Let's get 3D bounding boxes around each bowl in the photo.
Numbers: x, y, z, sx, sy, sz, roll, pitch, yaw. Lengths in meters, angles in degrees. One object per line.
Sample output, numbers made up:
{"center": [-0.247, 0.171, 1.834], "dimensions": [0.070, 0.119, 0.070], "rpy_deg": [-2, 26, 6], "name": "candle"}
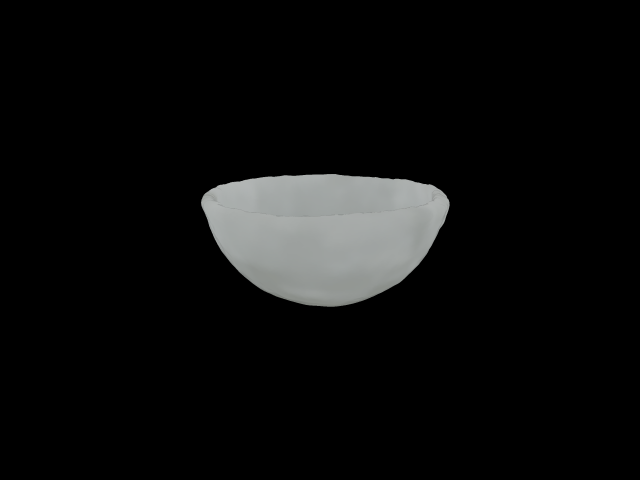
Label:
{"center": [0.004, 0.001, 0.400], "dimensions": [0.167, 0.075, 0.167], "rpy_deg": [0, 15, 0], "name": "bowl"}
